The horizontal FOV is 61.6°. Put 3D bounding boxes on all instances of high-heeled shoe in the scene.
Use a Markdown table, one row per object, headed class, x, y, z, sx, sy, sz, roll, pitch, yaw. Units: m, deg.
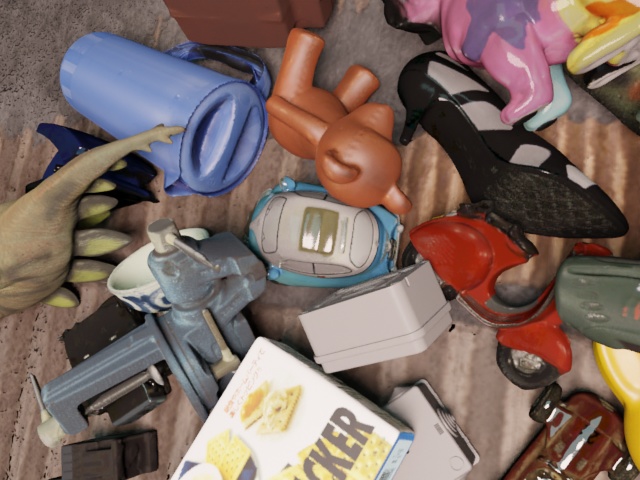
| class | x | y | z | sx | sy | sz | roll | pitch | yaw |
| --- | --- | --- | --- | --- | --- | --- | --- | --- | --- |
| high-heeled shoe | 0.184 | -0.098 | 0.525 | 0.249 | 0.086 | 0.145 | 27 | 55 | 4 |

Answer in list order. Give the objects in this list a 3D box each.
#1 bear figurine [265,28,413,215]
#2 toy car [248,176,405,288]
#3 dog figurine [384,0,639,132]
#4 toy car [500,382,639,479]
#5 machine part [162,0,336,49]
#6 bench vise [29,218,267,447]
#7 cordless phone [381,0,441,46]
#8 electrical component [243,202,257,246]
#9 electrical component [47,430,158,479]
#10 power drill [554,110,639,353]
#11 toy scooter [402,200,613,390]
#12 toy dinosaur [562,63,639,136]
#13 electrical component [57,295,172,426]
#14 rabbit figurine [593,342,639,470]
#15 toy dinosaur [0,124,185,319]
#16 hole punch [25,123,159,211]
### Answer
| class | x | y | z | sx | sy | sz | roll | pitch | yaw |
| --- | --- | --- | --- | --- | --- | --- | --- | --- | --- |
| bear figurine | 0.024 | -0.113 | 0.513 | 0.132 | 0.120 | 0.196 | -62 | 33 | 9 |
| toy car | -0.001 | -0.002 | 0.527 | 0.162 | 0.103 | 0.109 | 10 | 87 | 10 |
| dog figurine | 0.151 | -0.206 | 0.428 | 0.191 | 0.108 | 0.219 | -38 | 77 | 38 |
| toy car | 0.183 | 0.217 | 0.457 | 0.089 | 0.053 | 0.202 | 39 | 93 | 19 |
| machine part | -0.075 | -0.320 | 0.613 | 0.202 | 0.087 | 0.201 | 8 | 67 | 18 |
| bench vise | -0.154 | 0.100 | 0.501 | 0.241 | 0.223 | 0.129 | -30 | 46 | -17 |
| cordless phone | 0.117 | -0.317 | 0.573 | 0.147 | 0.088 | 0.184 | -27 | 60 | 14 |
| electrical component | -0.054 | -0.016 | 0.605 | 0.063 | 0.021 | 0.094 | 25 | 90 | 23 |
| electrical component | -0.250 | 0.246 | 0.601 | 0.119 | 0.074 | 0.047 | -13 | 75 | 21 |
| power drill | 0.284 | -0.004 | 0.347 | 0.232 | 0.086 | 0.207 | 1 | 75 | 41 |
| toy scooter | 0.168 | 0.028 | 0.476 | 0.184 | 0.075 | 0.135 | 47 | 115 | 20 |
| toy dinosaur | 0.339 | -0.136 | 0.438 | 0.405 | 0.131 | 0.192 | -1 | 79 | 26 |
| electrical component | -0.229 | 0.140 | 0.621 | 0.115 | 0.058 | 0.134 | -37 | 69 | 12 |
| rabbit figurine | 0.286 | 0.107 | 0.400 | 0.163 | 0.121 | 0.173 | 32 | 89 | 28 |
| toy dinosaur | -0.322 | 0.008 | 0.587 | 0.471 | 0.198 | 0.105 | -32 | 73 | 37 |
| hole punch | -0.272 | -0.090 | 0.646 | 0.116 | 0.142 | 0.092 | -4 | 74 | 31 |
